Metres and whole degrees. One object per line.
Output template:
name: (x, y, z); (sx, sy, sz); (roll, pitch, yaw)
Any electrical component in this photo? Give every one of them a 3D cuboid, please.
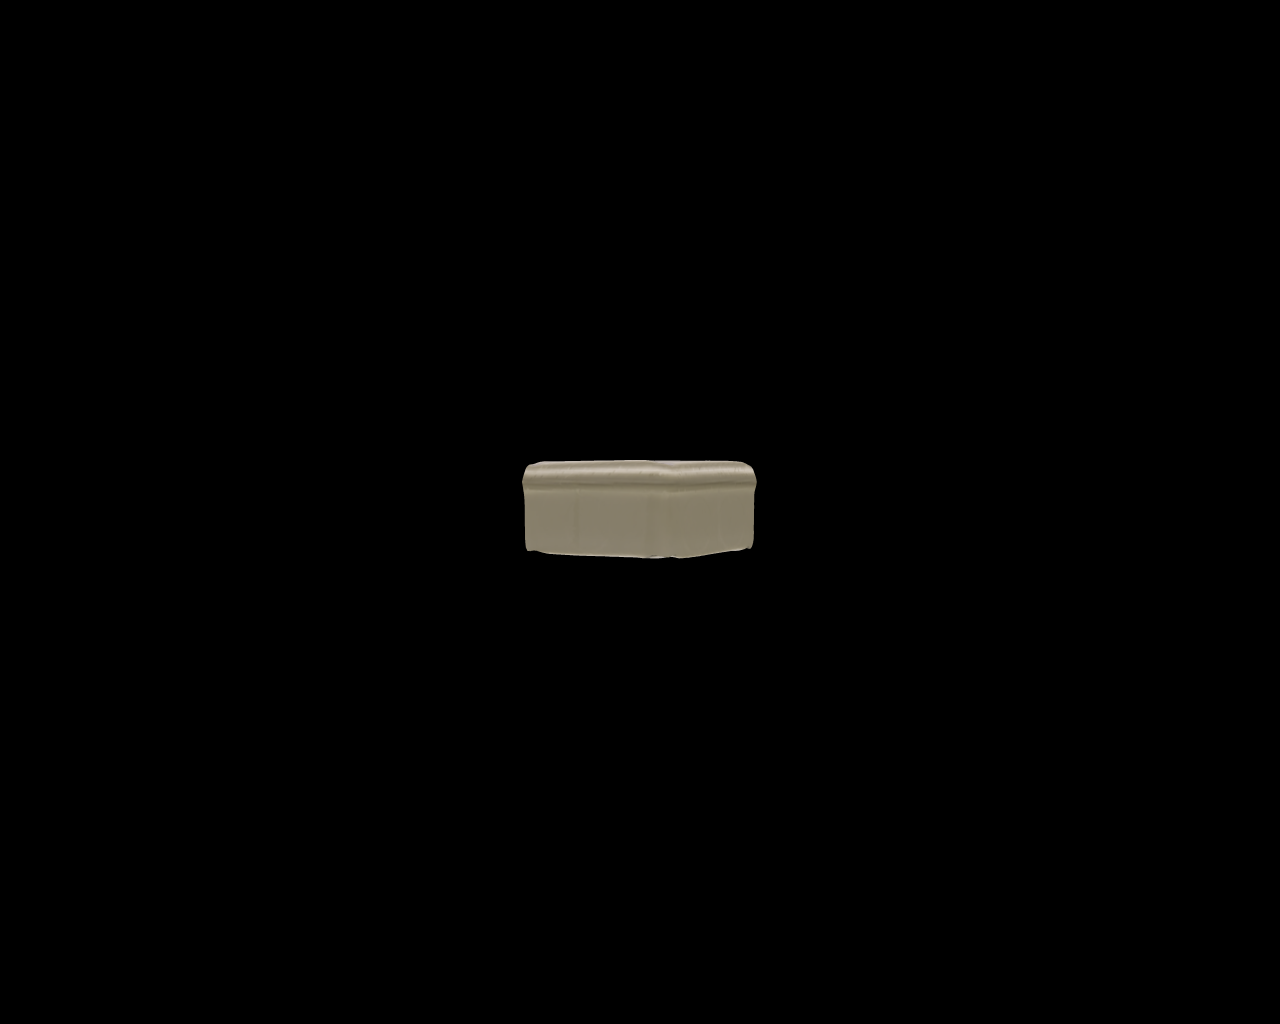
electrical component: (0.001, -0.003, 0.650); (0.109, 0.056, 0.109); (1, 3, 34)
